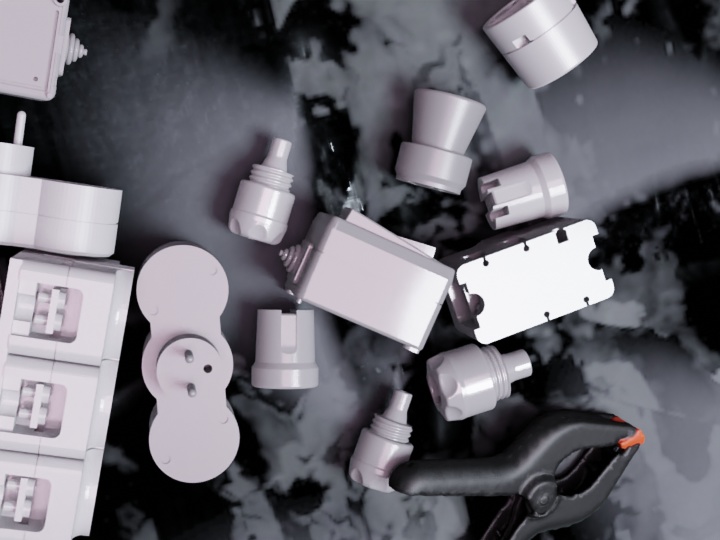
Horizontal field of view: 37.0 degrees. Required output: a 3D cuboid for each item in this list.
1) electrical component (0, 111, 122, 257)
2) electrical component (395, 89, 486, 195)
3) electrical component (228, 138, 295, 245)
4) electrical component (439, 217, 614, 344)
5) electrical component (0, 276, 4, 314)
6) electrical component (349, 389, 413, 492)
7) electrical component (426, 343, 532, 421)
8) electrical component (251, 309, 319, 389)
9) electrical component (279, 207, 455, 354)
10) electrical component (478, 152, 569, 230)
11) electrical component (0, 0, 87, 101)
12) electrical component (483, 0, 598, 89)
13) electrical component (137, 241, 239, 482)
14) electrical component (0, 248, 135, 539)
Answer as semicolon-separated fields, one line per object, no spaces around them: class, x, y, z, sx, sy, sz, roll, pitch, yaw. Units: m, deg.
electrical component;-0.202;-0.053;0.597;0.138;0.052;0.073;8;94;-12
electrical component;0.048;-0.077;0.648;0.045;0.045;0.055;14;93;-12
electrical component;-0.055;-0.048;0.636;0.035;0.035;0.061;17;89;-12
electrical component;0.099;0.004;0.659;0.089;0.056;0.050;-20;99;-9
electrical component;-0.247;0.015;0.596;0.089;0.050;0.055;-9;97;-11
electrical component;0.017;0.104;0.664;0.035;0.035;0.061;19;89;-12
electrical component;0.075;0.066;0.668;0.062;0.043;0.043;-16;98;-11
electrical component;-0.045;0.047;0.645;0.040;0.040;0.046;1;89;-11
electrical component;0.000;0.000;0.637;0.096;0.062;0.061;24;91;-12
electrical component;0.100;-0.047;0.664;0.046;0.040;0.040;-17;98;-4
electrical component;-0.200;-0.129;0.590;0.096;0.061;0.061;8;95;-21
electrical component;0.110;-0.142;0.649;0.055;0.055;0.047;-38;104;-5
electrical component;-0.099;0.054;0.617;0.052;0.074;0.138;-5;96;-11
electrical component;-0.169;0.068;0.596;0.062;0.089;0.150;10;93;-12
